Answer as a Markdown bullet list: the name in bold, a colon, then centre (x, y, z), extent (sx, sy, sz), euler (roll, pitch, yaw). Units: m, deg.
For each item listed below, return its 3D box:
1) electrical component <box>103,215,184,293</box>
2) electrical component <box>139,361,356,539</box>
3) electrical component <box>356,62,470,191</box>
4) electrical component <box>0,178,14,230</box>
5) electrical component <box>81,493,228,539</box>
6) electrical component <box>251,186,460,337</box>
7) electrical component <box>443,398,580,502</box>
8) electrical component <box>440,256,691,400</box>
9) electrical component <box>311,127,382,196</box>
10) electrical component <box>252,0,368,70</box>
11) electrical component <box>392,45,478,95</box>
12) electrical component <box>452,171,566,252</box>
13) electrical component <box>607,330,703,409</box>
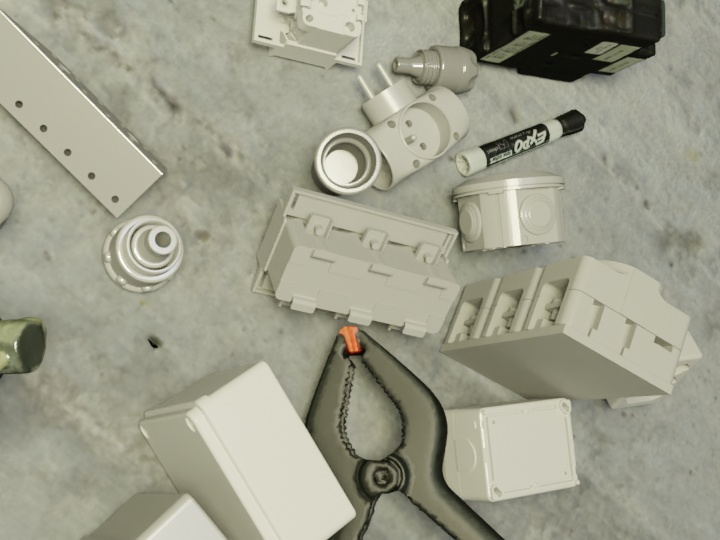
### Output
- **electrical component**: centre (-0.129, -0.013, 0.661), extent (0.048, 0.062, 0.048), euler (5, 79, -25)
- **electrical component**: centre (-0.070, 0.117, 0.641), extent (0.056, 0.109, 0.108), euler (-33, 96, -29)
- **electrical component**: centre (0.027, -0.109, 0.761), extent (0.077, 0.044, 0.079), euler (-36, 97, -26)
- **electrical component**: centre (-0.248, -0.051, 0.613), extent (0.095, 0.059, 0.053), euler (45, 66, -12)
- **electrical component**: centre (-0.101, 0.184, 0.615), extent (0.056, 0.109, 0.108), euler (-42, 100, -28)
- **electrical component**: centre (0.000, 0.000, 0.712), extent (0.121, 0.063, 0.078), euler (14, 116, -23)
- **electrical component**: centre (0.106, 0.124, 0.753), extent (0.096, 0.061, 0.061), euler (-2, 83, -33)
- **electrical component**: centre (0.136, 0.041, 0.727), extent (0.089, 0.150, 0.061), euler (29, 71, -19)
- **electrical component**: centre (-0.012, -0.070, 0.724), extent (0.044, 0.065, 0.044), euler (0, 89, -9)
- **electrical component**: centre (-0.029, -0.170, 0.735), extent (0.081, 0.064, 0.042), euler (8, 79, -24)
- **electrical component**: centre (0.054, -0.147, 0.786), extent (0.061, 0.035, 0.035), euler (0, 81, -23)
- **electrical component**: centre (0.108, -0.041, 0.769), extent (0.080, 0.080, 0.051), euler (-5, 89, -26)
- **electrical component**: centre (0.207, 0.054, 0.811), extent (0.047, 0.065, 0.076), euler (-4, 54, -26)
